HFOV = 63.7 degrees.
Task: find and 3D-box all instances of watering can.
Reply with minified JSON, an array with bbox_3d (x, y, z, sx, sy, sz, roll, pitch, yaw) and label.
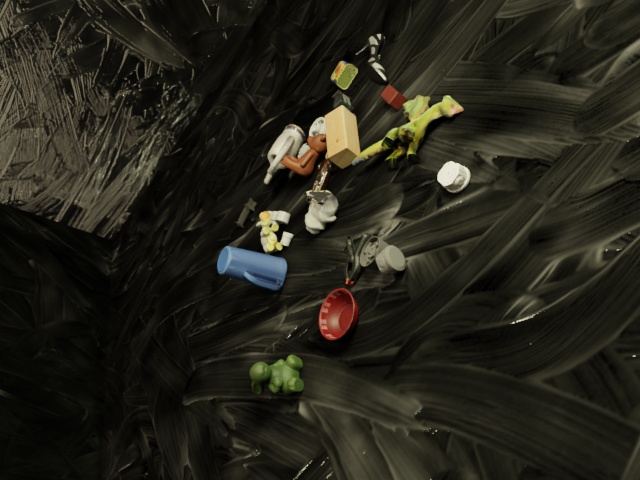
[{"bbox_3d":[-0.164,-0.365,2.211,0.227,0.104,0.344,-59,7,-19],"label":"watering can"}]

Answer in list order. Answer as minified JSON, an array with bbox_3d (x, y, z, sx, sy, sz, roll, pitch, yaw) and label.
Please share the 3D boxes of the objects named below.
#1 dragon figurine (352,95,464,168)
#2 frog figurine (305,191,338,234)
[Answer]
[{"bbox_3d":[0.278,-0.368,1.679,0.409,0.120,0.247,-5,49,50],"label":"dragon figurine"},{"bbox_3d":[0.006,-0.094,1.862,0.139,0.124,0.156,28,131,43],"label":"frog figurine"}]
